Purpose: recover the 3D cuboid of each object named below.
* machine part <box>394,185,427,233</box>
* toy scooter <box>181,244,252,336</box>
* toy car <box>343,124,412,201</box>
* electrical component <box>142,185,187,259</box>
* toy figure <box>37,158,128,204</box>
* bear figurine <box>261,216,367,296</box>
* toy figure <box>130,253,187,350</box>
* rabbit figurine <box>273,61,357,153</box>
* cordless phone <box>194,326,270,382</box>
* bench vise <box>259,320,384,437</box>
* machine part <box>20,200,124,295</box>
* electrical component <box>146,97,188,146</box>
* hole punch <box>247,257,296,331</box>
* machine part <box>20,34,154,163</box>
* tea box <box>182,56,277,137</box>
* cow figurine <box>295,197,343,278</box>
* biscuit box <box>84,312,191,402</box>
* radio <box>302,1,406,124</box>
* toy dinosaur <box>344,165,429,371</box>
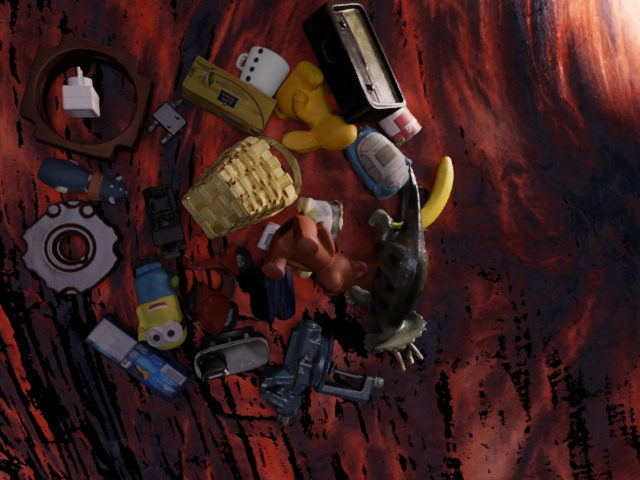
[{"bbox_3d":[0.193,-0.052,1.164,0.084,0.039,0.138,6,90,-9],"label":"machine part"},{"bbox_3d":[-0.214,0.089,1.034,0.135,0.075,0.183,17,85,-34],"label":"toy scooter"},{"bbox_3d":[0.126,-0.166,1.114,0.109,0.103,0.161,-39,101,-12],"label":"toy car"},{"bbox_3d":[-0.289,-0.032,1.006,0.058,0.115,0.134,-13,92,-11],"label":"electrical component"},{"bbox_3d":[-0.438,-0.108,0.999,0.154,0.058,0.064,20,91,-18],"label":"toy figure"},{"bbox_3d":[-0.003,0.050,0.997,0.120,0.132,0.195,-33,117,20],"label":"bear figurine"},{"bbox_3d":[-0.303,0.119,1.021,0.082,0.089,0.180,-19,85,18],"label":"toy figure"},{"bbox_3d":[-0.009,-0.239,1.057,0.162,0.122,0.173,-45,82,10],"label":"rabbit figurine"},{"bbox_3d":[-0.161,0.222,1.003,0.147,0.184,0.088,-11,89,-13],"label":"cordless phone"},{"bbox_3d":[0.005,0.282,1.077,0.241,0.129,0.223,15,86,-6],"label":"bench vise"},{"bbox_3d":[-0.458,0.015,0.995,0.179,0.056,0.179,0,92,-14],"label":"machine part"},{"bbox_3d":[-0.292,-0.234,1.051,0.063,0.021,0.094,43,80,-11],"label":"electrical component"},{"bbox_3d":[-0.084,0.100,1.061,0.092,0.116,0.142,-4,92,-22],"label":"hole punch"},{"bbox_3d":[-0.422,-0.254,0.988,0.201,0.087,0.201,15,87,-15],"label":"machine part"},{"bbox_3d":[-0.177,-0.273,1.041,0.169,0.098,0.068,28,83,-14],"label":"tea box"},{"bbox_3d":[-0.003,-0.002,1.103,0.098,0.068,0.167,5,90,-19],"label":"cow figurine"},{"bbox_3d":[-0.342,0.222,1.020,0.202,0.063,0.059,40,81,-11],"label":"biscuit box"},{"bbox_3d":[0.066,-0.340,1.033,0.131,0.073,0.229,-23,88,-48],"label":"radio"},{"bbox_3d":[0.154,0.074,1.047,0.131,0.192,0.404,-6,121,-25],"label":"toy dinosaur"}]
